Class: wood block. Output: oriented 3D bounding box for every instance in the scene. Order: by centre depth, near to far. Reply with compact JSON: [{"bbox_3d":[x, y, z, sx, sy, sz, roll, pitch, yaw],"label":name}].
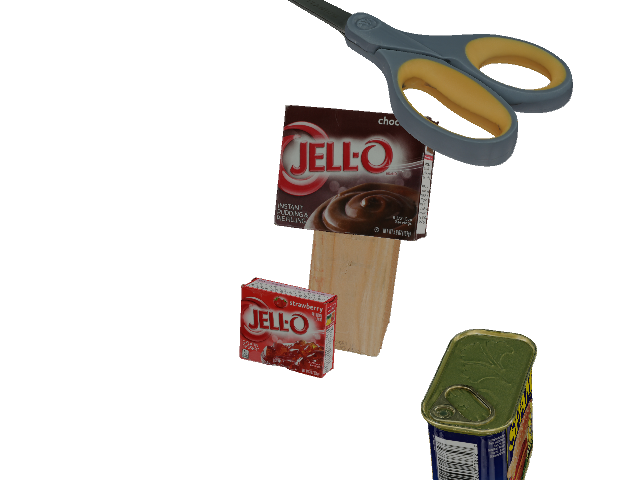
[{"bbox_3d":[0.040,0.013,1.190,0.090,0.206,0.090,10,26,8],"label":"wood block"}]

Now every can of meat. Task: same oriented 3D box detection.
[{"bbox_3d":[0.104,0.120,0.683,0.057,0.084,0.102,5,31,21],"label":"can of meat"}]

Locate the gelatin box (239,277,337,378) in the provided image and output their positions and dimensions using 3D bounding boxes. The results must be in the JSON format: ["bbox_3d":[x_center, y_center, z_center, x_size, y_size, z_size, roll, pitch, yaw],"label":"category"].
[{"bbox_3d":[-0.031,0.079,0.976,0.089,0.073,0.030,11,19,24],"label":"gelatin box"}]

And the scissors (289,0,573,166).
[{"bbox_3d":[0.043,-0.102,0.525,0.096,0.016,0.202,-19,47,-21],"label":"scissors"}]

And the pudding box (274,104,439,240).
[{"bbox_3d":[0.026,-0.050,0.785,0.114,0.090,0.039,7,4,18],"label":"pudding box"}]
